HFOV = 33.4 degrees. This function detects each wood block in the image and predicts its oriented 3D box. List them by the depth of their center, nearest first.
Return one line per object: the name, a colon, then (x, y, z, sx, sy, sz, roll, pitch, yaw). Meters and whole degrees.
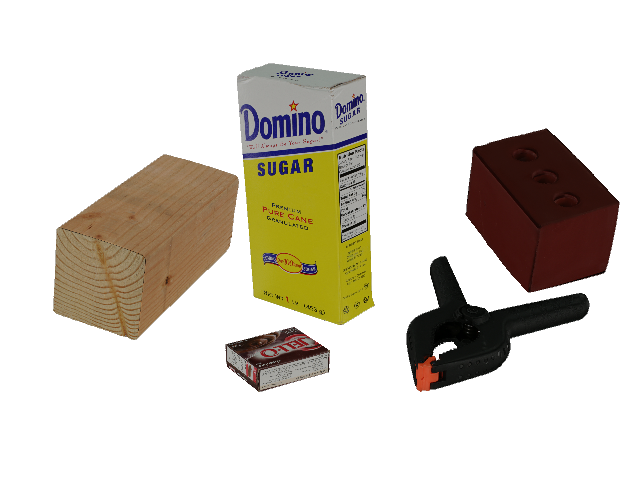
wood block: (-0.164, -0.001, 1.035, 0.090, 0.091, 0.205, 17, 28, 13)

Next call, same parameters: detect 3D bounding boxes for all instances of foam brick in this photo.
foam brick: (0.125, -0.018, 0.612, 0.053, 0.051, 0.078, -15, 44, -18)

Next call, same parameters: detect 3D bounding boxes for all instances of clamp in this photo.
clamp: (0.134, 0.076, 0.998, 0.165, 0.036, 0.209, 19, 32, 34)

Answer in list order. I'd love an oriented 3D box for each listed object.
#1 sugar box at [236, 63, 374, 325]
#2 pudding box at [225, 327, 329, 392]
sugar box: (-0.011, -0.035, 0.773, 0.093, 0.176, 0.048, 14, 29, 39)
pudding box: (-0.057, 0.157, 1.422, 0.113, 0.039, 0.090, -14, 23, -30)
